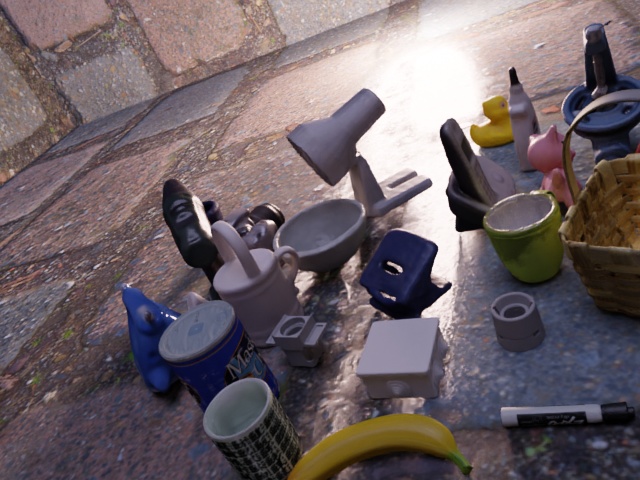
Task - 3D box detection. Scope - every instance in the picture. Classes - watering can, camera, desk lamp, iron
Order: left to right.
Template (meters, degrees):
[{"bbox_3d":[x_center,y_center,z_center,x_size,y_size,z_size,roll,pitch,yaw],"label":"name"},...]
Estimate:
[{"bbox_3d":[-0.270,0.129,0.906,0.119,0.142,0.257,-37,30,-20],"label":"iron"},{"bbox_3d":[-0.110,0.061,0.838,0.100,0.194,0.173,2,39,40],"label":"watering can"},{"bbox_3d":[-0.119,-0.017,1.075,0.142,0.101,0.137,2,39,41],"label":"camera"},{"bbox_3d":[0.068,-0.149,1.029,0.203,0.214,0.117,-30,29,-9],"label":"desk lamp"}]

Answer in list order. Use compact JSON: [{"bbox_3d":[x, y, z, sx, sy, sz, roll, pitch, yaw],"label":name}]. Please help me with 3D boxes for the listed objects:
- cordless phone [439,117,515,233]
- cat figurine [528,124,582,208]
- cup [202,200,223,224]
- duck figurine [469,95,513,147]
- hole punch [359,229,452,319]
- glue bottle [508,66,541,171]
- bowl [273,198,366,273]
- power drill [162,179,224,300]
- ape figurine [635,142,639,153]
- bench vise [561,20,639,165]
[{"bbox_3d":[0.233,-0.118,0.875,0.094,0.185,0.148,-10,32,26],"label":"cordless phone"},{"bbox_3d":[0.344,-0.108,0.843,0.067,0.118,0.128,-13,31,22],"label":"cat figurine"},{"bbox_3d":[-0.234,-0.025,1.186,0.091,0.095,0.117,-26,28,-1],"label":"cup"},{"bbox_3d":[0.333,-0.232,1.092,0.104,0.086,0.077,-12,31,23],"label":"duck figurine"},{"bbox_3d":[0.112,0.048,0.791,0.101,0.091,0.108,-37,30,-21],"label":"hole punch"},{"bbox_3d":[0.336,-0.205,0.953,0.037,0.173,0.078,-7,34,31],"label":"glue bottle"},{"bbox_3d":[0.009,0.003,0.966,0.167,0.075,0.167,-19,29,11],"label":"bowl"},{"bbox_3d":[-0.198,0.013,0.972,0.075,0.209,0.229,-30,29,-8],"label":"power drill"},{"bbox_3d":[0.448,-0.099,0.771,0.078,0.092,0.076,-23,28,4],"label":"ape figurine"},{"bbox_3d":[0.425,-0.241,0.892,0.121,0.220,0.207,-19,29,12],"label":"bench vise"}]
